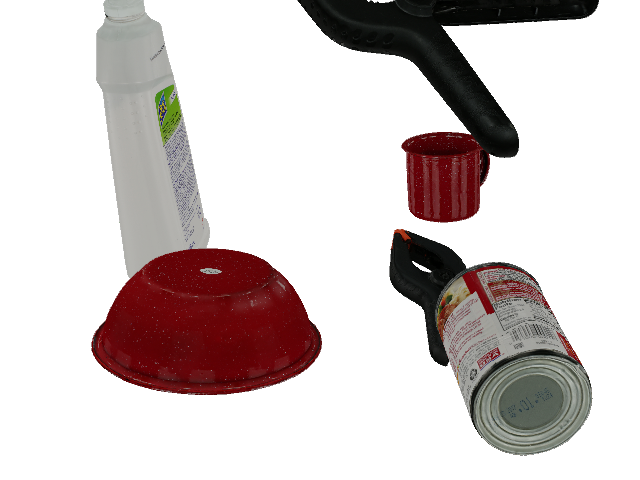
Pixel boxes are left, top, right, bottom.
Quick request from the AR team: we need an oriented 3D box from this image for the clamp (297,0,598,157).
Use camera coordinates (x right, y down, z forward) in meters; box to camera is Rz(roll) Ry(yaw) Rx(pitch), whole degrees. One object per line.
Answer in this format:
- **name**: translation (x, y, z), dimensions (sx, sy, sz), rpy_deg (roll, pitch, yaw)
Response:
- **clamp**: translation (0.064, -0.140, 0.694), dimensions (0.210, 0.164, 0.036), rpy_deg (20, -36, 8)

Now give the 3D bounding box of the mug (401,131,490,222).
- **mug**: translation (0.149, -0.075, 1.217), dimensions (0.117, 0.081, 0.093), rpy_deg (-21, 28, -36)

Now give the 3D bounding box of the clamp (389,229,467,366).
- **clamp**: translation (0.131, 0.049, 1.045), dimensions (0.120, 0.039, 0.171), rpy_deg (-5, 44, -26)

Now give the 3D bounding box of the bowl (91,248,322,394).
- **bowl**: translation (-0.078, 0.046, 0.743), dimensions (0.162, 0.055, 0.162), rpy_deg (2, 20, -1)

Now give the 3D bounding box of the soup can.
- **soup can**: translation (0.108, 0.065, 0.609), dimensions (0.068, 0.068, 0.102), rpy_deg (0, 26, -6)

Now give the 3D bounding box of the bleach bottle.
- **bleach bottle**: translation (-0.144, -0.090, 0.893), dimensions (0.068, 0.251, 0.102), rpy_deg (0, 33, 6)
